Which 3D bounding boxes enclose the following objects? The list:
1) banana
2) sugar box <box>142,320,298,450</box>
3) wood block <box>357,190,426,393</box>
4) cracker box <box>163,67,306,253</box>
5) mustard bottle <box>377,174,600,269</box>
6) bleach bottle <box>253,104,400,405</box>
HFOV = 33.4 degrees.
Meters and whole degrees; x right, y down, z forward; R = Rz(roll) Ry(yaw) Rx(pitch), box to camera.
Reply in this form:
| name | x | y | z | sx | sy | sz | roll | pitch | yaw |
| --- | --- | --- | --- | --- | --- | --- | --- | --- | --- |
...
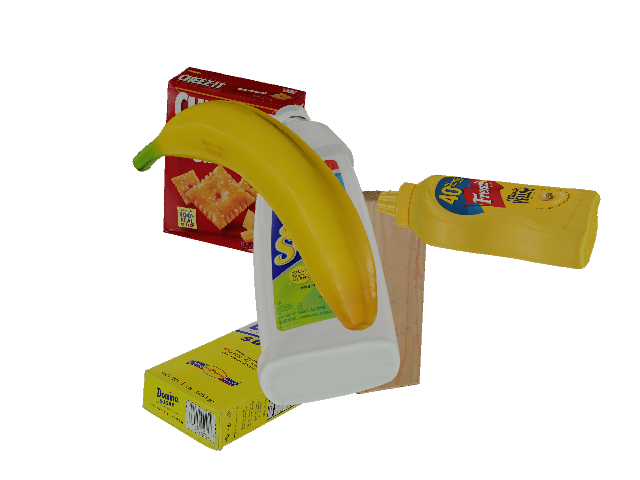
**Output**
| name | x | y | z | sx | sy | sz | roll | pitch | yaw |
| --- | --- | --- | --- | --- | --- | --- | --- | --- | --- |
| banana | -0.028 | -0.029 | 0.582 | 0.037 | 0.070 | 0.198 | -3 | 30 | -47 |
| sugar box | -0.064 | 0.121 | 0.962 | 0.093 | 0.048 | 0.175 | 23 | 30 | 32 |
| wood block | 0.053 | 0.052 | 1.174 | 0.090 | 0.206 | 0.091 | -4 | 11 | -35 |
| cracker box | -0.114 | -0.097 | 1.362 | 0.164 | 0.214 | 0.072 | 14 | 29 | 14 |
| mustard bottle | 0.143 | -0.022 | 0.939 | 0.192 | 0.058 | 0.096 | 8 | 29 | 19 |
| bleach bottle | -0.012 | -0.004 | 0.806 | 0.102 | 0.251 | 0.068 | -11 | -38 | -1 |
